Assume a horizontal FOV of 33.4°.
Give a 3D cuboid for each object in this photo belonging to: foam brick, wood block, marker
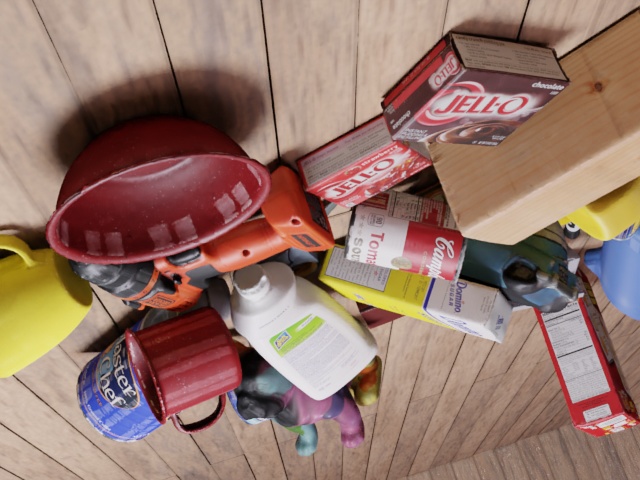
[{"bbox_3d":[0.065,0.058,1.169,0.053,0.051,0.078,-21,160,3],"label":"foam brick"},{"bbox_3d":[0.203,-0.084,0.867,0.206,0.091,0.090,-32,156,33],"label":"wood block"},{"bbox_3d":[0.284,-0.027,1.184,0.020,0.020,0.121,-19,160,1],"label":"marker"}]

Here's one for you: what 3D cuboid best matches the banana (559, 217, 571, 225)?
[{"bbox_3d":[0.241,-0.049,1.065,0.069,0.037,0.198,-19,160,-4],"label":"banana"}]

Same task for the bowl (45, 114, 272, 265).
[{"bbox_3d":[-0.118,-0.042,0.752,0.162,0.055,0.162,-16,159,-6],"label":"bowl"}]

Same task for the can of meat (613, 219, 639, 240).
[{"bbox_3d":[0.304,-0.055,1.030,0.102,0.057,0.084,-53,162,-6],"label":"can of meat"}]

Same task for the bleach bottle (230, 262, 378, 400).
[{"bbox_3d":[-0.022,0.080,1.069,0.102,0.068,0.250,-42,149,-4],"label":"bleach bottle"}]

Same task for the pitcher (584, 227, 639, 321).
[{"bbox_3d":[0.387,-0.002,1.176,0.149,0.145,0.242,-34,156,0],"label":"pitcher"}]

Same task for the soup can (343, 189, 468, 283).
[{"bbox_3d":[0.077,-0.006,0.937,0.102,0.068,0.068,12,158,3],"label":"soup can"}]

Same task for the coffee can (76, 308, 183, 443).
[{"bbox_3d":[-0.172,0.136,1.094,0.102,0.103,0.141,1,152,-42],"label":"coffee can"}]

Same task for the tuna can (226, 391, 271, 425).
[{"bbox_3d":[-0.083,0.183,1.316,0.034,0.086,0.086,-23,159,18],"label":"tuna can"}]

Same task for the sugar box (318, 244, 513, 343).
[{"bbox_3d":[0.095,0.054,1.057,0.176,0.048,0.093,18,172,23],"label":"sugar box"}]

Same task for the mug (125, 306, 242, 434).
[{"bbox_3d":[-0.120,0.121,0.977,0.081,0.117,0.093,-20,-164,-20],"label":"mug"}]

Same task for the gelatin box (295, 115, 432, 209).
[{"bbox_3d":[0.036,-0.062,0.868,0.089,0.030,0.073,-27,158,22],"label":"gelatin box"}]

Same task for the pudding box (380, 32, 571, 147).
[{"bbox_3d":[0.115,-0.110,0.798,0.113,0.039,0.090,-2,154,-36],"label":"pudding box"}]

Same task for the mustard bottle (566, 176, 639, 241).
[{"bbox_3d":[0.300,-0.082,0.944,0.191,0.096,0.058,-37,116,-1],"label":"mustard bottle"}]

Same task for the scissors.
[{"bbox_3d":[-0.007,0.001,1.015,0.096,0.016,0.202,1,153,-44],"label":"scissors"}]

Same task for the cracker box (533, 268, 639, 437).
[{"bbox_3d":[0.336,0.140,1.376,0.072,0.214,0.164,-23,159,17],"label":"cracker box"}]

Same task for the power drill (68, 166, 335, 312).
[{"bbox_3d":[-0.094,0.001,0.885,0.188,0.057,0.184,-20,164,14],"label":"power drill"}]
